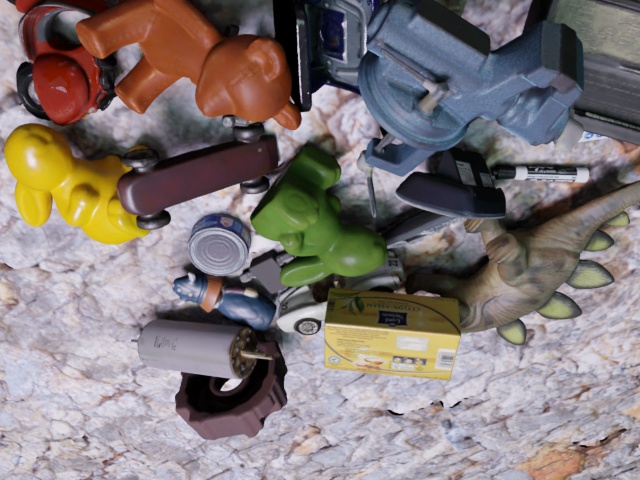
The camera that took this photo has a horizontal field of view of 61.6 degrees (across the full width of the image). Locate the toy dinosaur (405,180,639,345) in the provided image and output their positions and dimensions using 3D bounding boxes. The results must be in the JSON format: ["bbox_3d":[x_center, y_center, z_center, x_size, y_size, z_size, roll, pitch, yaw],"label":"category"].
[{"bbox_3d":[0.280,0.036,0.730,0.198,0.105,0.471,26,131,-25],"label":"toy dinosaur"}]

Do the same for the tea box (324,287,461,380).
[{"bbox_3d":[0.091,0.123,0.706,0.170,0.068,0.098,6,131,6],"label":"tea box"}]

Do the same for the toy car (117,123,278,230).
[{"bbox_3d":[-0.139,-0.081,0.634,0.202,0.053,0.089,-25,124,-31],"label":"toy car"}]

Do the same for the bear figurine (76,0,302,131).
[{"bbox_3d":[-0.119,-0.162,0.526,0.132,0.196,0.120,-41,155,-13],"label":"bear figurine"}]

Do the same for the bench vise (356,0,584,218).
[{"bbox_3d":[0.120,-0.122,0.518,0.223,0.129,0.240,14,152,-20],"label":"bench vise"}]

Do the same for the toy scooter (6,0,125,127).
[{"bbox_3d":[-0.259,-0.210,0.575,0.135,0.075,0.183,0,121,-1],"label":"toy scooter"}]

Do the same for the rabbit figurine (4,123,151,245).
[{"bbox_3d":[-0.295,-0.075,0.644,0.162,0.122,0.173,-9,149,33],"label":"rabbit figurine"}]

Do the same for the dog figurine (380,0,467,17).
[{"bbox_3d":[0.058,-0.278,0.520,0.191,0.121,0.172,17,122,6],"label":"dog figurine"}]

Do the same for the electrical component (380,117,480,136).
[{"bbox_3d":[0.132,-0.142,0.617,0.119,0.075,0.047,-35,117,18],"label":"electrical component"}]

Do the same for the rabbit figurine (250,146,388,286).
[{"bbox_3d":[-0.001,-0.002,0.682,0.170,0.121,0.159,35,131,-12],"label":"rabbit figurine"}]

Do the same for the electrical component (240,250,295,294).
[{"bbox_3d":[-0.068,0.049,0.786,0.094,0.021,0.063,-26,122,17],"label":"electrical component"}]

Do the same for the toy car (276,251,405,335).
[{"bbox_3d":[0.027,0.075,0.771,0.202,0.073,0.056,-26,122,18],"label":"toy car"}]

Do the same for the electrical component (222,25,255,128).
[{"bbox_3d":[-0.091,-0.179,0.610,0.078,0.045,0.102,25,122,-18],"label":"electrical component"}]

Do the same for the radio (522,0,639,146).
[{"bbox_3d":[0.324,-0.174,0.568,0.230,0.073,0.131,15,113,0],"label":"radio"}]

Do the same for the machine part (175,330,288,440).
[{"bbox_3d":[-0.132,0.219,0.820,0.179,0.179,0.055,-13,127,9],"label":"machine part"}]

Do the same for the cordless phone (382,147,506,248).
[{"bbox_3d":[0.124,-0.032,0.669,0.184,0.089,0.146,-30,165,34],"label":"cordless phone"}]

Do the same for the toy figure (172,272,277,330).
[{"bbox_3d":[-0.141,0.087,0.791,0.154,0.058,0.064,25,87,-12],"label":"toy figure"}]

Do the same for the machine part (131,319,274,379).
[{"bbox_3d":[-0.183,0.161,0.803,0.243,0.079,0.079,2,128,24],"label":"machine part"}]

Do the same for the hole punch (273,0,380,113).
[{"bbox_3d":[0.003,-0.205,0.552,0.092,0.116,0.142,-16,133,-11],"label":"hole punch"}]
